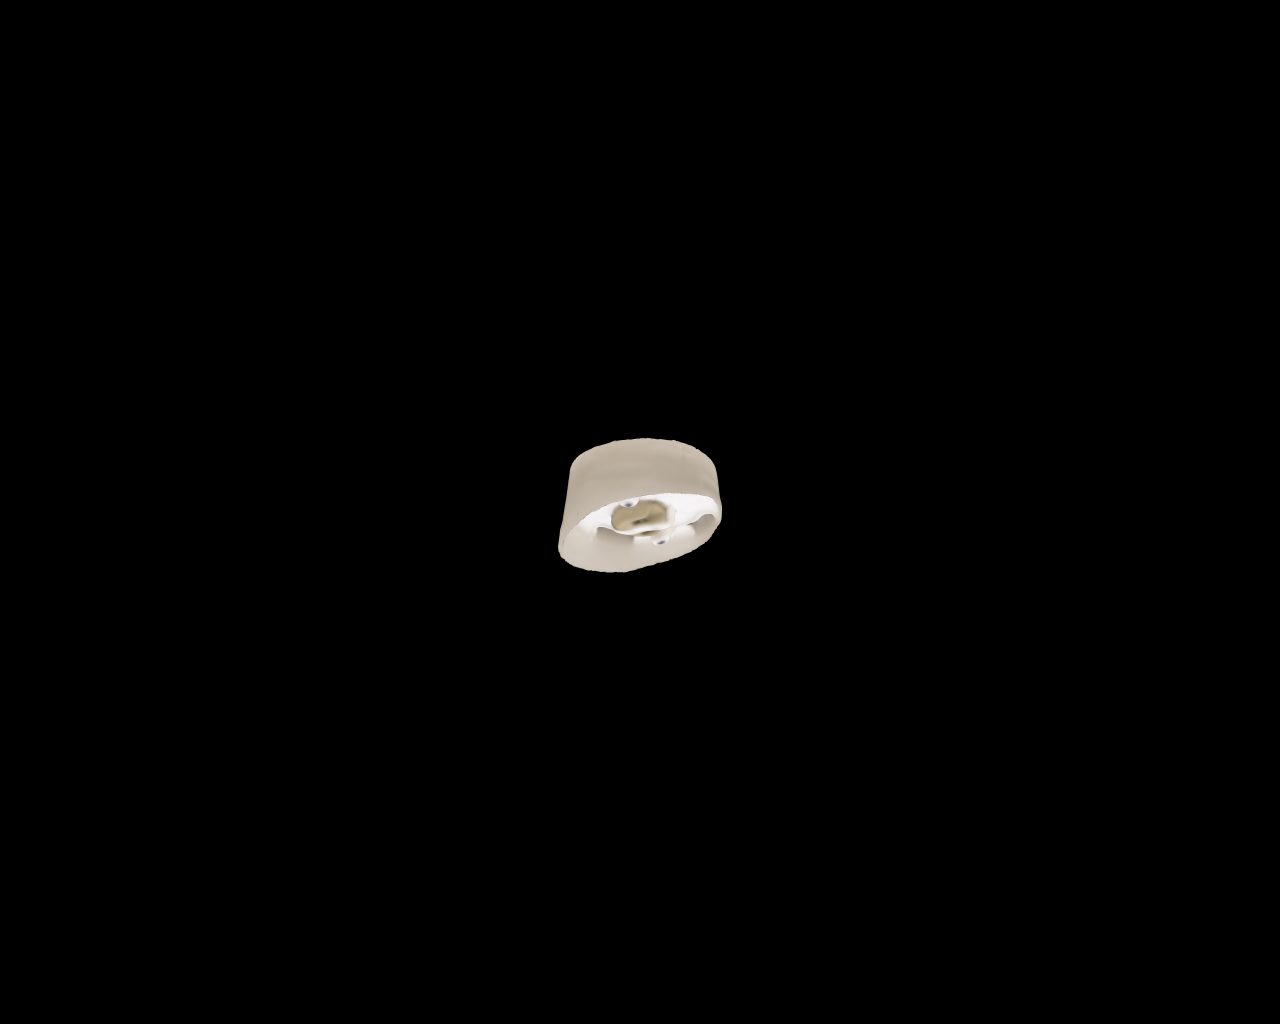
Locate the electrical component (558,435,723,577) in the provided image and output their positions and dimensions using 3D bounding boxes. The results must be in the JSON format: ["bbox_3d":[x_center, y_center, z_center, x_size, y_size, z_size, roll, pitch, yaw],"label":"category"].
[{"bbox_3d":[0.001,-0.003,0.650,0.099,0.064,0.099,0,-24,0],"label":"electrical component"}]
